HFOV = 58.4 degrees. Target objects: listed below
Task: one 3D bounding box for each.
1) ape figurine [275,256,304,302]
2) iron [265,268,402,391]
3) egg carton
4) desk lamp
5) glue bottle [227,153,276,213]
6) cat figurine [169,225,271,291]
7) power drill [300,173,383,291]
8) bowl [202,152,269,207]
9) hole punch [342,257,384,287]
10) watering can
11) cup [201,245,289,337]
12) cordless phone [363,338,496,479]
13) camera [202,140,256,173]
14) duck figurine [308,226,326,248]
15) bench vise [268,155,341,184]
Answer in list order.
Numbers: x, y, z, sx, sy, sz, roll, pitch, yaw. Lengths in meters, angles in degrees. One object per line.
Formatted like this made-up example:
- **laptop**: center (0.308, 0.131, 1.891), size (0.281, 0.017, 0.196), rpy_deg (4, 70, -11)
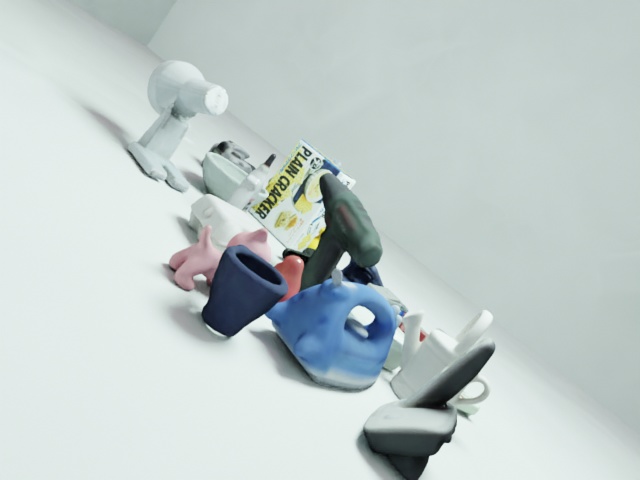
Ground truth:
- **ape figurine**: center (-0.057, 0.063, 0.881), size (0.078, 0.092, 0.076), rpy_deg (30, 12, -35)
- **iron**: center (0.050, 0.126, 0.820), size (0.259, 0.141, 0.118), rpy_deg (26, 14, -48)
- **egg carton**: center (-0.158, -0.015, 0.955), size (0.108, 0.069, 0.150), rpy_deg (28, 13, -42)
- **desk lamp**: center (-0.280, -0.239, 1.144), size (0.118, 0.213, 0.202), rpy_deg (26, 15, -49)
- **glue bottle**: center (-0.137, -0.095, 1.100), size (0.037, 0.173, 0.078), rpy_deg (37, 9, 1)
- **cat figurine**: center (-0.121, 0.021, 0.777), size (0.128, 0.117, 0.067), rpy_deg (29, 13, -41)
- **power drill**: center (0.010, 0.004, 1.053), size (0.076, 0.208, 0.228), rpy_deg (28, 13, -44)
- **bowl**: center (-0.202, -0.120, 1.283), size (0.167, 0.074, 0.167), rpy_deg (36, 10, -7)
- **hole punch**: center (0.104, 0.082, 1.376), size (0.101, 0.091, 0.108), rpy_deg (27, 14, -47)
- **watering can**: center (0.205, 0.187, 0.931), size (0.173, 0.194, 0.101), rpy_deg (35, 10, -9)
- **cup**: center (-0.105, 0.062, 0.707), size (0.092, 0.095, 0.117), rpy_deg (31, 11, -34)
- **cordless phone**: center (0.145, 0.193, 0.711), size (0.094, 0.185, 0.148), rpy_deg (39, 10, 12)
- **camera**: center (-0.210, -0.182, 1.470), size (0.137, 0.100, 0.142), rpy_deg (27, 13, -45)
- **duck figurine**: center (0.017, 0.000, 1.467), size (0.077, 0.086, 0.105), rpy_deg (44, 12, 36)
- **bench vise**: center (-0.038, -0.129, 1.478), size (0.121, 0.219, 0.208), rpy_deg (40, 10, 17)
